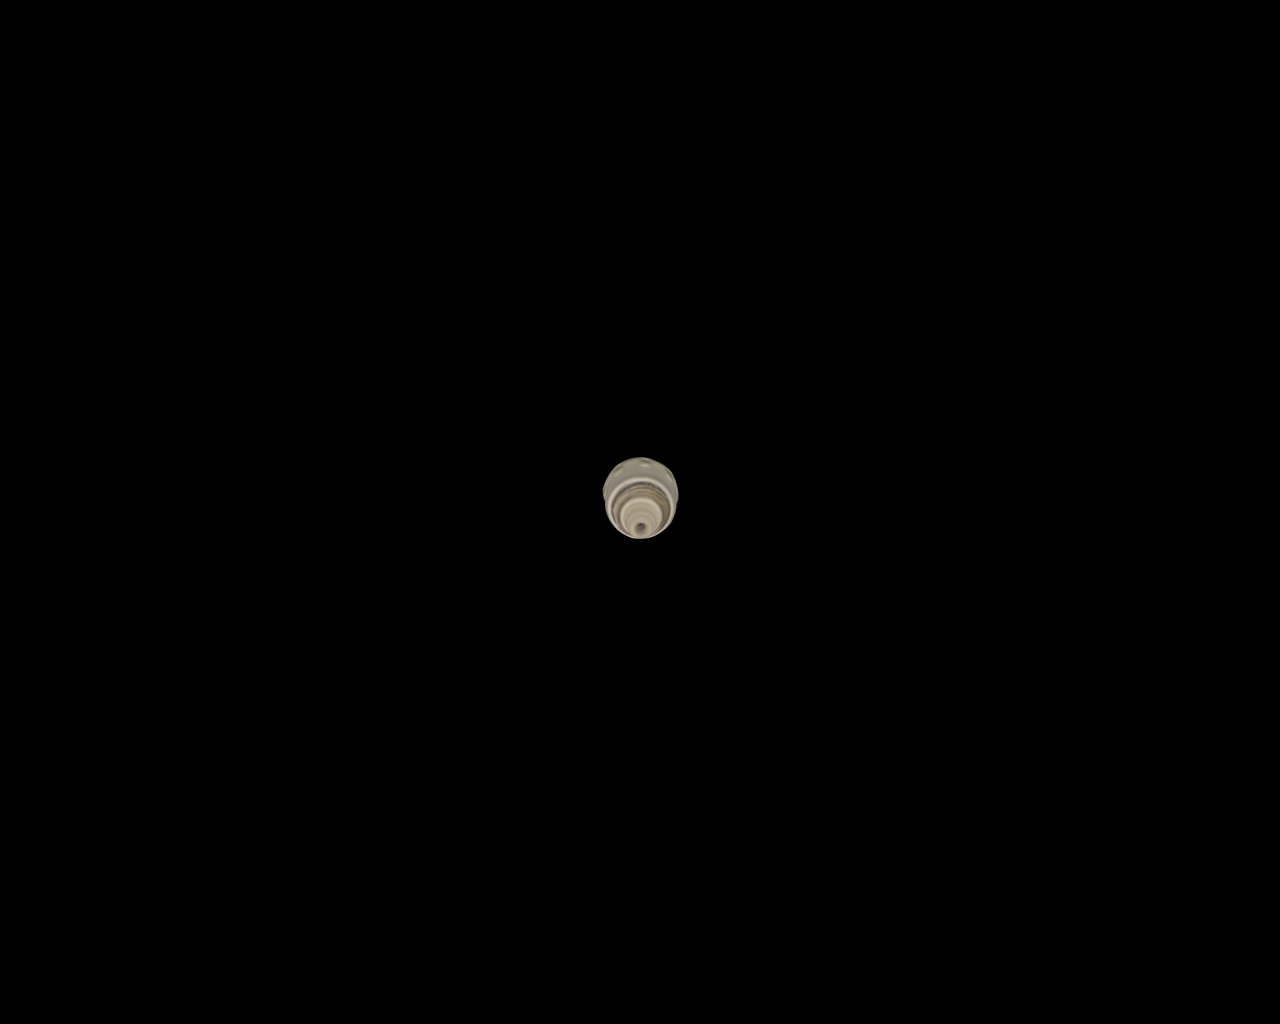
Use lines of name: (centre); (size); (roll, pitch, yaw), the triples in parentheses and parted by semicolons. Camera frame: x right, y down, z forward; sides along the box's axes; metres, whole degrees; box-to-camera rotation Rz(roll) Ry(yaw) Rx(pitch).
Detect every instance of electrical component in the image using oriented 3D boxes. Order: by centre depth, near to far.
electrical component: (0.001, -0.003, 0.650); (0.048, 0.048, 0.062); (0, 24, 0)
